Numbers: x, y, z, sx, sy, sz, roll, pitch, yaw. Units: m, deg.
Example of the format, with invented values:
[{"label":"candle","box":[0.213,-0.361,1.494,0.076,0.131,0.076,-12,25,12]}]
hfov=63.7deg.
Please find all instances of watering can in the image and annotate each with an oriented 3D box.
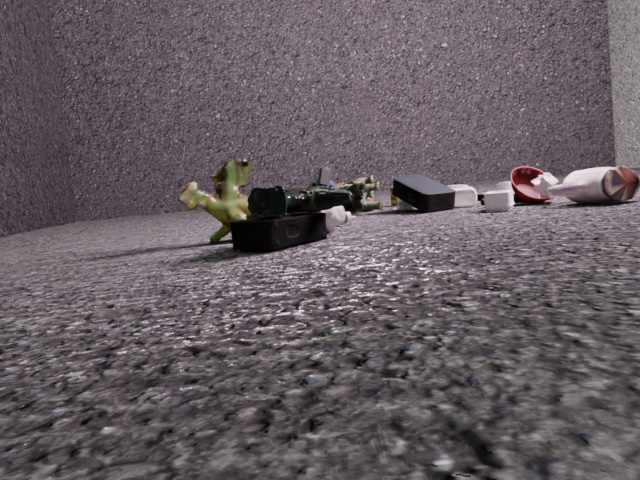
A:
[{"label":"watering can","box":[0.856,-0.170,1.561,0.349,0.104,0.224,-10,5,-27]}]

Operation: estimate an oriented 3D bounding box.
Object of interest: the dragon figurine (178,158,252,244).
[{"label":"dragon figurine","box":[-0.209,-0.118,1.478,0.413,0.242,0.121,-12,3,-35]}]

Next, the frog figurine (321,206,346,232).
[{"label":"frog figurine","box":[0.004,-0.071,1.420,0.137,0.122,0.161,11,10,-5]}]
